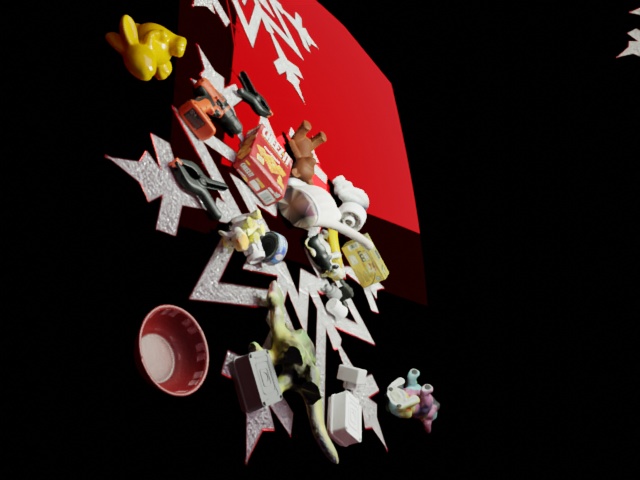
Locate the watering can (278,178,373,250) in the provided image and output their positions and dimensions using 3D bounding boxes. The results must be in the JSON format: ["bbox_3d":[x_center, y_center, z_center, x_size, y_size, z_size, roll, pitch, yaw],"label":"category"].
[{"bbox_3d":[0.005,-0.080,1.584,0.351,0.102,0.225,43,24,18],"label":"watering can"}]

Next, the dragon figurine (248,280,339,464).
[{"bbox_3d":[-0.040,0.292,1.225,0.409,0.121,0.245,64,16,-3],"label":"dragon figurine"}]

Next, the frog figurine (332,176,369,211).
[{"bbox_3d":[0.118,-0.174,1.973,0.138,0.122,0.160,-10,87,-46],"label":"frog figurine"}]
